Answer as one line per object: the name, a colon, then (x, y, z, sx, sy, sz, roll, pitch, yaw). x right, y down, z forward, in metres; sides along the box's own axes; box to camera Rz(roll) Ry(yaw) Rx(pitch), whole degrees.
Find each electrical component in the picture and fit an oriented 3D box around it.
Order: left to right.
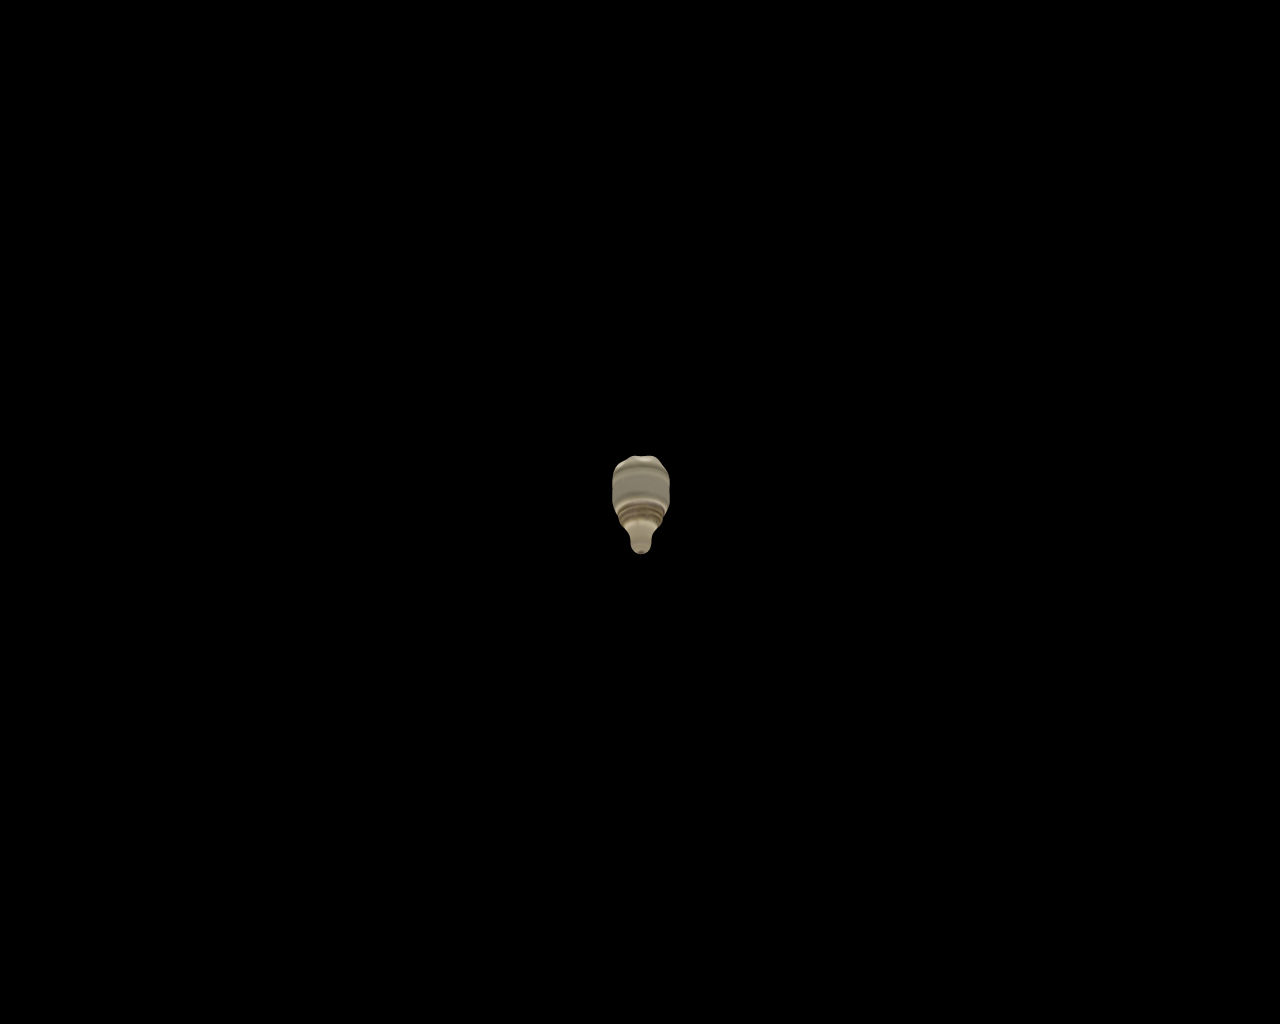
electrical component: (0.001, -0.003, 0.650, 0.035, 0.061, 0.035, 0, -27, 0)
